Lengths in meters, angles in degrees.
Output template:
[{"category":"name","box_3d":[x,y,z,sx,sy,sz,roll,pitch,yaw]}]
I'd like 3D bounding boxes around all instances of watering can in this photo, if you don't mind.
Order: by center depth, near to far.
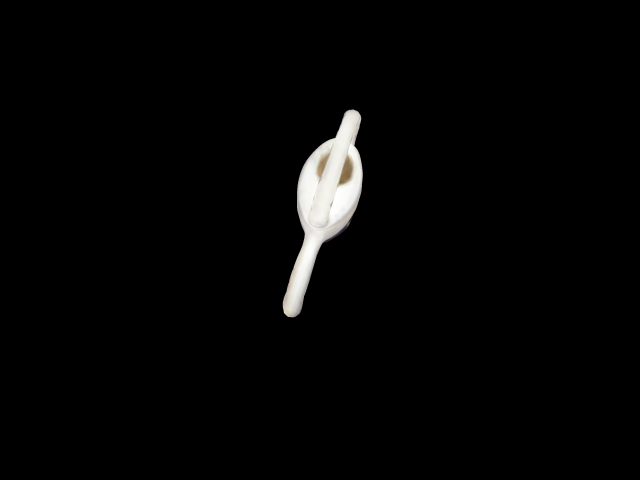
[{"category":"watering can","box_3d":[0.003,-0.043,0.850,0.104,0.351,0.222,18,-10,3]}]
